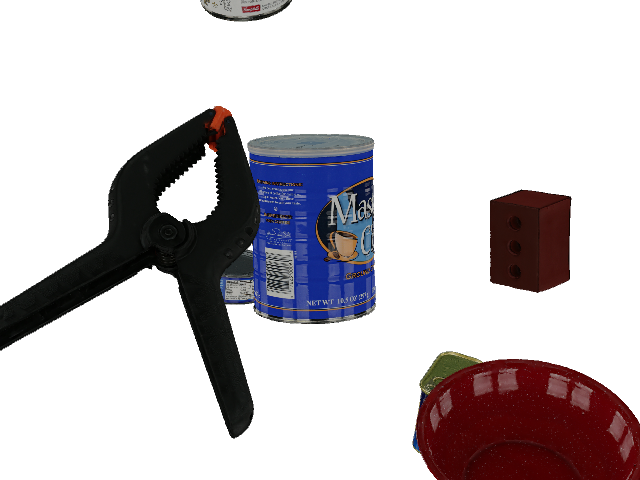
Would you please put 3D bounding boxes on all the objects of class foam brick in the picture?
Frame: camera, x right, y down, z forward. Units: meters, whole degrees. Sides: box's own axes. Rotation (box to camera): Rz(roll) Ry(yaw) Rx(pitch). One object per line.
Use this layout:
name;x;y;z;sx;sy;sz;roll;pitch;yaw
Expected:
foam brick;0.183;0.000;0.931;0.053;0.078;0.051;12;23;43

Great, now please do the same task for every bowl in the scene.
bowl;0.149;0.158;0.772;0.162;0.055;0.162;-1;35;0

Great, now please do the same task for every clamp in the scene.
clamp;-0.085;0.011;0.647;0.164;0.209;0.036;25;-29;4

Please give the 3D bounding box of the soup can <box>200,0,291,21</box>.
soup can;-0.053;-0.207;0.710;0.068;0.102;0.068;-2;42;2

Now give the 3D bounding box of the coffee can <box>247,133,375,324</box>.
coffee can;-0.006;-0.013;0.876;0.103;0.140;0.103;-1;12;0

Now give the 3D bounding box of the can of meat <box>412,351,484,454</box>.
can of meat;0.142;0.186;1.191;0.057;0.084;0.102;16;25;18

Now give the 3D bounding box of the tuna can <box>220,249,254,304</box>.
tuna can;-0.094;0.036;1.113;0.086;0.034;0.086;5;18;-2
